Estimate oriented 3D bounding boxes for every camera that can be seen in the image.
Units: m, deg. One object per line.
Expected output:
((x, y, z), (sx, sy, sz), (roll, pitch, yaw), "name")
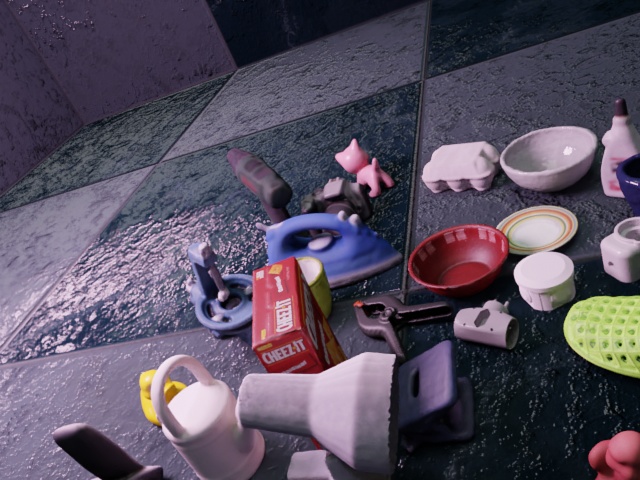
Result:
((0.025, -0.057, 1.180), (0.143, 0.101, 0.137), (-14, 31, 19), "camera")

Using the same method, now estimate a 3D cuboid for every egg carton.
((0.286, -0.146, 1.159), (0.149, 0.069, 0.107), (-1, 38, 36), "egg carton")

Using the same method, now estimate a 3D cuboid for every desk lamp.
((0.013, 0.222, 0.630), (0.202, 0.214, 0.118), (-13, 32, 21), "desk lamp")

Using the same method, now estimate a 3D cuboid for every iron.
((0.010, 0.004, 1.053), (0.257, 0.142, 0.118), (-12, 32, 22), "iron")

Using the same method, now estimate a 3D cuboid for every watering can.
((-0.149, 0.231, 0.755), (0.172, 0.194, 0.101), (-19, 30, 11), "watering can")

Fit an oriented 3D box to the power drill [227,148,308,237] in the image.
((-0.111, -0.085, 1.218), (0.076, 0.209, 0.228), (-34, 31, -15), "power drill")

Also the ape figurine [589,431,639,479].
((0.298, 0.217, 0.548), (0.076, 0.092, 0.077), (-20, 30, 9), "ape figurine")

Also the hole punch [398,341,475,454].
((0.133, 0.192, 0.712), (0.101, 0.091, 0.108), (-14, 32, 19), "hole punch")

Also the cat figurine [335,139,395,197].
((0.095, -0.168, 1.288), (0.067, 0.118, 0.127), (-37, 32, -19), "cat figurine")

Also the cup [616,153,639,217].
((0.493, -0.065, 0.849), (0.091, 0.095, 0.118), (-3, 37, 34), "cup")

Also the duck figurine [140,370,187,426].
((-0.260, 0.245, 0.926), (0.104, 0.086, 0.078), (3, 40, 40), "duck figurine")

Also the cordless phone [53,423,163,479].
((-0.312, 0.308, 0.764), (0.147, 0.185, 0.094), (-19, 30, 11), "cordless phone")

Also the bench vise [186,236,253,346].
((-0.188, 0.092, 0.981), (0.206, 0.220, 0.122), (-3, 37, 34), "bench vise")

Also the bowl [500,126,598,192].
((0.417, -0.136, 1.038), (0.167, 0.075, 0.167), (-18, 30, 12), "bowl")

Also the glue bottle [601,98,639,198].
((0.482, -0.145, 0.906), (0.077, 0.173, 0.037), (6, 42, 42), "glue bottle")
